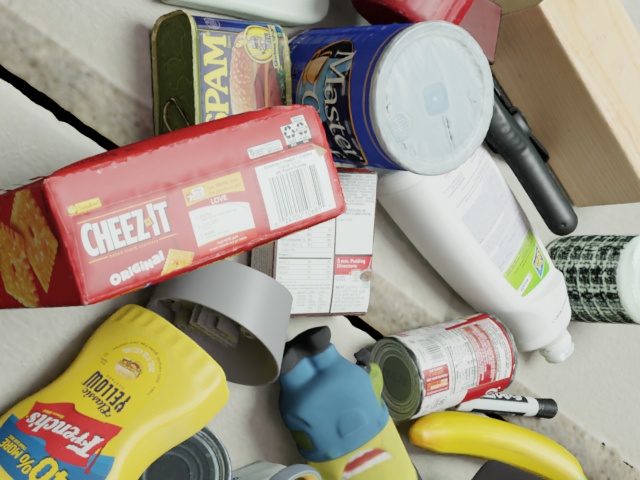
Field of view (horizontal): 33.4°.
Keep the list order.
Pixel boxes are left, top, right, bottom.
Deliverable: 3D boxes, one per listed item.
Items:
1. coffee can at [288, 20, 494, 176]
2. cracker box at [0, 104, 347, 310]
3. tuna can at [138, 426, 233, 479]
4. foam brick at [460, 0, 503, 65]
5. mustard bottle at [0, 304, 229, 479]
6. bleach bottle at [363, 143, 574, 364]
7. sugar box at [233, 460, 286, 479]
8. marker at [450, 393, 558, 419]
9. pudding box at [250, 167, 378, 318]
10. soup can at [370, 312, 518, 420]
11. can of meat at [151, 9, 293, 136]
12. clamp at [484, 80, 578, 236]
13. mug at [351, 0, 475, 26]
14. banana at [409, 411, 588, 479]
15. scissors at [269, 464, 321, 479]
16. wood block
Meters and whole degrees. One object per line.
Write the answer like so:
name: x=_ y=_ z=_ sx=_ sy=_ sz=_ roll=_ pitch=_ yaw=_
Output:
coffee can: x=0.039 y=-0.103 z=0.763 sx=0.102 sy=0.141 sz=0.103 roll=-6 pitch=101 yaw=-33
cracker box: x=-0.115 y=-0.017 z=0.619 sx=0.163 sy=0.214 sz=0.072 roll=-21 pitch=99 yaw=-33
tuna can: x=-0.100 y=0.160 z=0.705 sx=0.086 sy=0.034 sz=0.086 roll=3 pitch=56 yaw=-5
foam brick: x=0.101 y=-0.175 z=0.868 sx=0.078 sy=0.053 sz=0.051 roll=17 pitch=79 yaw=-34
mustard bottle: x=-0.153 y=0.130 z=0.664 sx=0.191 sy=0.096 sz=0.058 roll=-44 pitch=153 yaw=-26
bleach bottle: x=0.137 y=0.012 z=0.882 sx=0.250 sy=0.068 sz=0.102 roll=53 pitch=57 yaw=-23
sugar box: x=-0.050 y=0.257 z=0.758 sx=0.093 sy=0.048 sz=0.176 roll=-16 pitch=99 yaw=-33
marker: x=0.161 y=0.142 z=0.922 sx=0.120 sy=0.020 sz=0.020 roll=11 pitch=82 yaw=-34
pudding box: x=-0.005 y=0.001 z=0.794 sx=0.089 sy=0.039 sz=0.113 roll=1 pitch=93 yaw=-32
soup can: x=0.098 y=0.100 z=0.850 sx=0.102 sy=0.069 sz=0.068 roll=-10 pitch=95 yaw=-34
can of meat: x=-0.068 y=-0.106 z=0.750 sx=0.083 sy=0.058 sz=0.102 roll=-3 pitch=91 yaw=-37
clamp: x=0.155 y=-0.091 z=0.881 sx=0.039 sy=0.120 sz=0.171 roll=-32 pitch=112 yaw=11
mug: x=0.066 y=-0.197 z=0.788 sx=0.081 sy=0.117 sz=0.093 roll=-59 pitch=159 yaw=-3
banana: x=0.148 y=0.170 z=0.884 sx=0.197 sy=0.070 sz=0.037 roll=20 pitch=91 yaw=-22
scissors: x=-0.063 y=0.202 z=0.691 sx=0.201 sy=0.016 sz=0.096 roll=-1 pitch=103 yaw=-44
wood block: x=0.231 y=-0.136 z=0.934 sx=0.090 sy=0.091 sz=0.206 roll=-48 pitch=113 yaw=-27
